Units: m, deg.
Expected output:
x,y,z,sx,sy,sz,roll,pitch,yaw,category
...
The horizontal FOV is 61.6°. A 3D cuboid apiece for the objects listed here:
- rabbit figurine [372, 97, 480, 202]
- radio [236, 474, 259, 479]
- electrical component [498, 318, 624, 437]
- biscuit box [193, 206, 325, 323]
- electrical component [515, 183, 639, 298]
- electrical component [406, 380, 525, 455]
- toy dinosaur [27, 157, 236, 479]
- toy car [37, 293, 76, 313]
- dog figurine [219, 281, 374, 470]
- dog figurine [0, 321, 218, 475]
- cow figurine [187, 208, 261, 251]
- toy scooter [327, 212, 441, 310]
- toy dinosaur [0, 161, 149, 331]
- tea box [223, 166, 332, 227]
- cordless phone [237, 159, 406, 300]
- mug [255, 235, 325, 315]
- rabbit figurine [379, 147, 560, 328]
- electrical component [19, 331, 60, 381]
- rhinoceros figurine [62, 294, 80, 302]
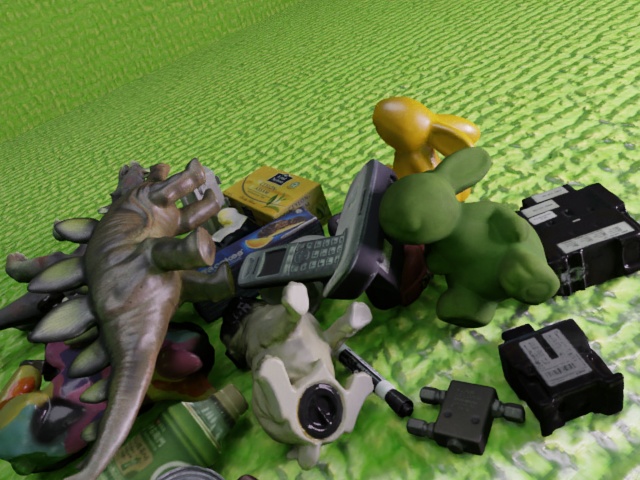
x,y,z,sx,sy,sz,roll,pitch,yaw,category
0.132,-0.113,0.726,0.162,0.173,0.122,-9,30,28,rabbit figurine
-0.071,0.267,0.310,0.073,0.130,0.229,10,44,38,radio
0.200,0.105,0.473,0.075,0.047,0.119,-19,33,4,electrical component
-0.090,0.031,0.744,0.203,0.062,0.059,-29,30,-12,biscuit box
0.275,-0.007,0.587,0.115,0.058,0.134,-17,32,4,electrical component
0.126,0.154,0.466,0.094,0.021,0.063,2,39,32,electrical component
-0.195,0.045,0.572,0.199,0.104,0.472,-20,39,2,toy dinosaur
-0.308,0.077,0.788,0.202,0.089,0.053,-41,-7,-29,toy car
-0.048,0.137,0.557,0.190,0.121,0.172,-26,41,52,dog figurine
-0.215,0.166,0.579,0.219,0.108,0.191,-3,35,23,dog figurine
-0.156,0.027,0.792,0.167,0.068,0.098,-40,43,-26,cow figurine
0.097,0.002,0.657,0.135,0.075,0.184,-21,38,-8,toy scooter
-0.380,0.046,0.858,0.192,0.131,0.405,-2,43,29,toy dinosaur
-0.072,-0.057,0.862,0.098,0.068,0.170,-38,34,-23,tea box
-0.001,-0.003,0.593,0.184,0.088,0.146,-9,51,31,cordless phone
-0.030,0.040,0.687,0.110,0.080,0.107,-5,26,28,mug
0.137,-0.018,0.527,0.121,0.170,0.159,-30,38,48,rabbit figurine
-0.325,0.152,0.670,0.045,0.078,0.102,-15,-11,17,electrical component
-0.253,0.059,0.710,0.190,0.073,0.112,-24,49,12,rhinoceros figurine
